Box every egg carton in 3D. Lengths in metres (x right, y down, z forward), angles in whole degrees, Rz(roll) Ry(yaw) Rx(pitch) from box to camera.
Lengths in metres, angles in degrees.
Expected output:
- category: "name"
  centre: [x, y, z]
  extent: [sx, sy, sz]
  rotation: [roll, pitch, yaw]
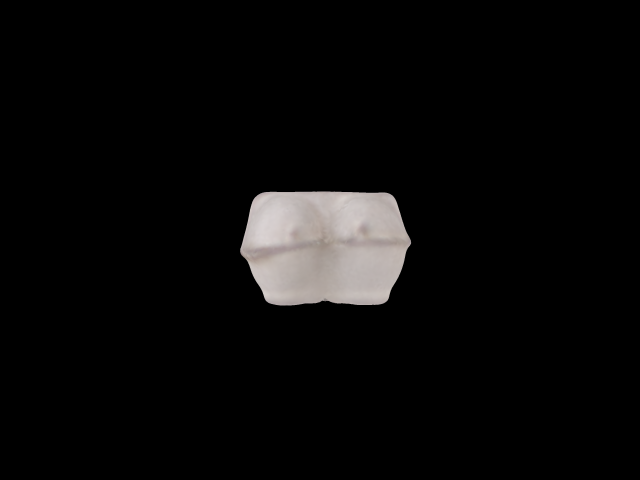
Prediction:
- category: "egg carton"
  centre: [0.004, 0.001, 0.400]
  extent: [0.107, 0.069, 0.150]
  rotation: [0, 4, 0]
